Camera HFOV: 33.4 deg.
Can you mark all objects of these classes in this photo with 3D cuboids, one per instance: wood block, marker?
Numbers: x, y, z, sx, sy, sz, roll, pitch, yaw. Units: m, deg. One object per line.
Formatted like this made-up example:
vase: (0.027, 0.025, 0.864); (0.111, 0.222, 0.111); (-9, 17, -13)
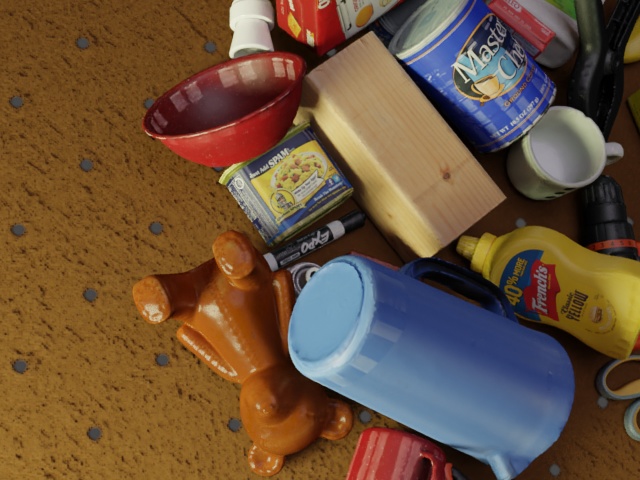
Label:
wood block: (0.070, -0.085, 1.036); (0.090, 0.090, 0.206); (-37, 86, -22)
marker: (-0.007, 0.001, 1.028); (0.121, 0.020, 0.020); (-27, 83, -20)

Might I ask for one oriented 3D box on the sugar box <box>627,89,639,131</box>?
sugar box: (0.434, -0.138, 1.172); (0.176, 0.048, 0.093); (-15, 79, -17)

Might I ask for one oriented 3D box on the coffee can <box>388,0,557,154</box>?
coffee can: (0.150, -0.169, 1.054); (0.140, 0.103, 0.102); (44, 67, -19)

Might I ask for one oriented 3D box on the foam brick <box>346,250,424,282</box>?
foam brick: (0.050, 0.050, 1.012); (0.078, 0.053, 0.051); (20, 70, -10)

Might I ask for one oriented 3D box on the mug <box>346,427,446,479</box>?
mug: (0.070, 0.215, 0.939); (0.093, 0.117, 0.081); (29, 64, -19)

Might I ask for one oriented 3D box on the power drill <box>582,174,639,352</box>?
power drill: (0.362, 0.021, 1.102); (0.187, 0.057, 0.184); (-2, 79, -12)

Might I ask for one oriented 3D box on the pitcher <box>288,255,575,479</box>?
pitcher: (0.095, 0.095, 0.927); (0.242, 0.149, 0.145); (27, 98, -32)

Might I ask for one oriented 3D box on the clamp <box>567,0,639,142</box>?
clamp: (0.299, -0.193, 1.118); (0.164, 0.036, 0.210); (-17, 114, -47)

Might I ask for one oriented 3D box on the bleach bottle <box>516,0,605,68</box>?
bleach bottle: (0.280, -0.312, 1.172); (0.102, 0.068, 0.250); (33, 67, -6)

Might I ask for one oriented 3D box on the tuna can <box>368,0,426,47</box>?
tuna can: (0.091, -0.238, 1.115); (0.086, 0.034, 0.086); (4, 73, -14)

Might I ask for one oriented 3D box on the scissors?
scissors: (0.376, 0.147, 1.091); (0.201, 0.016, 0.096); (-8, 78, -17)

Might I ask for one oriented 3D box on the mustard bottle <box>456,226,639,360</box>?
mustard bottle: (0.222, 0.039, 1.033); (0.192, 0.096, 0.058); (23, 38, 18)

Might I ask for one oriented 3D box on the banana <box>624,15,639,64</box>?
banana: (0.366, -0.269, 1.195); (0.069, 0.037, 0.197); (27, 69, -6)

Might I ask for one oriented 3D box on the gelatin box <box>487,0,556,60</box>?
gelatin box: (0.192, -0.210, 1.104); (0.073, 0.089, 0.030); (39, 70, -2)

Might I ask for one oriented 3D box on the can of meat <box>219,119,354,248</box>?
can of meat: (-0.030, -0.052, 1.018); (0.102, 0.057, 0.084); (-34, 87, -21)

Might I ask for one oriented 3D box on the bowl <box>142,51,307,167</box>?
bowl: (-0.080, -0.115, 0.993); (0.162, 0.162, 0.055); (-35, 122, -21)

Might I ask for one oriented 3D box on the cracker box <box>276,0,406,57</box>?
cracker box: (0.052, -0.300, 1.018); (0.213, 0.164, 0.072); (-37, 60, -23)

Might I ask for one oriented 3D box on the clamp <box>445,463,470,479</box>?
clamp: (0.129, 0.293, 0.972); (0.120, 0.039, 0.171); (-21, 78, -25)
